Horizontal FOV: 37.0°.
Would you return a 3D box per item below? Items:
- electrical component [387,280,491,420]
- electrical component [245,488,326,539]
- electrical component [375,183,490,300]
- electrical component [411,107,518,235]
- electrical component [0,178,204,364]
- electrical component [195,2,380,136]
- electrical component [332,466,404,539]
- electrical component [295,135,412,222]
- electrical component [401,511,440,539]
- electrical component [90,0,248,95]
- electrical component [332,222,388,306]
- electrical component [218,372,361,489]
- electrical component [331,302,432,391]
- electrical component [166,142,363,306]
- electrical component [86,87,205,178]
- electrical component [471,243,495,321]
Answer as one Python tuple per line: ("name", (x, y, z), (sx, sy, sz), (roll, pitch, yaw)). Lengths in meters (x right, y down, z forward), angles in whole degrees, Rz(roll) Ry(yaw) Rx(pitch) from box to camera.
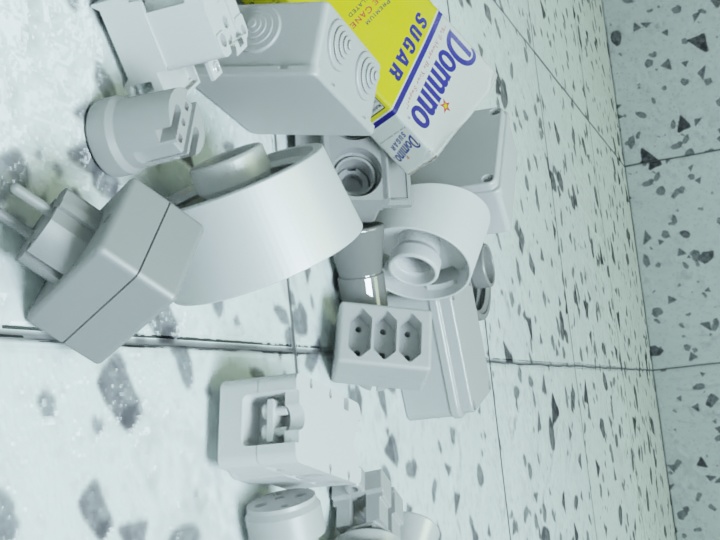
("electrical component", (0.068, 0.065, 0.917), (0.078, 0.057, 0.113), (-29, 109, -68))
("electrical component", (-0.040, 0.158, 0.616), (0.045, 0.045, 0.055), (-22, 102, -69))
("electrical component", (0.049, -0.023, 0.846), (0.099, 0.099, 0.064), (60, 35, -44))
("electrical component", (0.076, -0.080, 0.926), (0.108, 0.109, 0.056), (-78, 153, -44))
("electrical component", (-0.120, -0.009, 0.459), (0.077, 0.066, 0.047), (36, 41, -21))
("electrical component", (-0.043, -0.120, 0.648), (0.100, 0.100, 0.048), (36, 61, -62))
("electrical component", (0.006, 0.173, 0.728), (0.066, 0.048, 0.055), (60, 21, -43))
("electrical component", (-0.008, -0.098, 0.767), (0.063, 0.079, 0.121), (115, -27, -74))
("electrical component", (0.033, 0.211, 0.783), (0.055, 0.045, 0.045), (-75, 149, -46))
("electrical component", (-0.096, -0.130, 0.561), (0.042, 0.064, 0.081), (-66, 142, -56))
("electrical component", (0.000, 0.000, 0.791), (0.044, 0.044, 0.065), (-32, 116, -68))
("electrical component", (-0.042, 0.095, 0.619), (0.089, 0.056, 0.050), (39, 46, -60))
("electrical component", (0.013, 0.063, 0.775), (0.076, 0.066, 0.047), (104, -9, -60))
("electrical component", (-0.059, -0.032, 0.563), (0.060, 0.108, 0.108), (69, 23, -14))
("electrical component", (-0.106, -0.069, 0.535), (0.040, 0.046, 0.040), (-9, 90, -69))
("electrical component", (0.091, 0.000, 0.996), (0.108, 0.060, 0.108), (-9, 90, -70))
